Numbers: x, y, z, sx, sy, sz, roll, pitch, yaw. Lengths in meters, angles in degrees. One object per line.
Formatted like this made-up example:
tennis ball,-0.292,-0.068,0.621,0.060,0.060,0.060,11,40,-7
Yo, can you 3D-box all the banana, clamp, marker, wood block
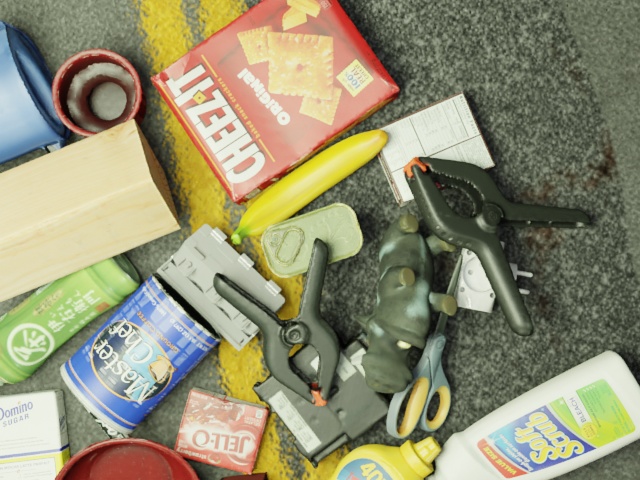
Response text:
banana,-0.012,-0.057,1.143,0.198,0.070,0.037,-37,112,0
clamp,-0.037,0.090,1.084,0.120,0.039,0.171,-10,99,7
marker,-0.233,0.198,1.164,0.020,0.020,0.121,-39,88,0
wood block,-0.259,-0.028,1.085,0.206,0.090,0.091,-22,52,1
clamp,0.181,-0.023,1.114,0.210,0.036,0.164,43,62,-2

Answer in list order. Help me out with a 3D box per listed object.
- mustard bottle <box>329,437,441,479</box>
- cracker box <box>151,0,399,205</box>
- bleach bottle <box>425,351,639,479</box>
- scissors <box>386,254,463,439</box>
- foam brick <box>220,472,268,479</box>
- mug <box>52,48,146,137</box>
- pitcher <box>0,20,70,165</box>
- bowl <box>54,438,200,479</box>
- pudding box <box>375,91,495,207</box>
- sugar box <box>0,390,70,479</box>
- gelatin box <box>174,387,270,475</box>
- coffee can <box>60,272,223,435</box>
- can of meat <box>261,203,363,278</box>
mustard bottle,0.049,0.272,1.123,0.192,0.058,0.096,-40,76,8
cracker box,-0.047,-0.163,1.143,0.213,0.072,0.164,-34,88,1
bleach bottle,0.225,0.218,1.134,0.251,0.068,0.102,-30,88,3
scissors,0.131,0.122,1.135,0.016,0.096,0.202,21,82,45
foam brick,-0.079,0.294,1.142,0.051,0.053,0.078,-6,89,1
mug,-0.225,-0.140,1.141,0.093,0.081,0.117,-34,89,-1
pitcher,-0.393,-0.110,1.126,0.243,0.145,0.149,-24,52,4
bowl,-0.202,0.268,1.130,0.162,0.055,0.162,-2,109,-5
pudding box,0.121,-0.098,1.155,0.113,0.039,0.090,-23,88,-2
sugar box,-0.317,0.254,1.153,0.093,0.048,0.176,-6,85,0
gelatin box,-0.106,0.207,1.156,0.089,0.030,0.073,15,89,2
coffee can,-0.187,0.119,1.124,0.103,0.103,0.140,44,90,2
can of meat,-0.008,0.001,1.132,0.102,0.084,0.057,-19,88,1
